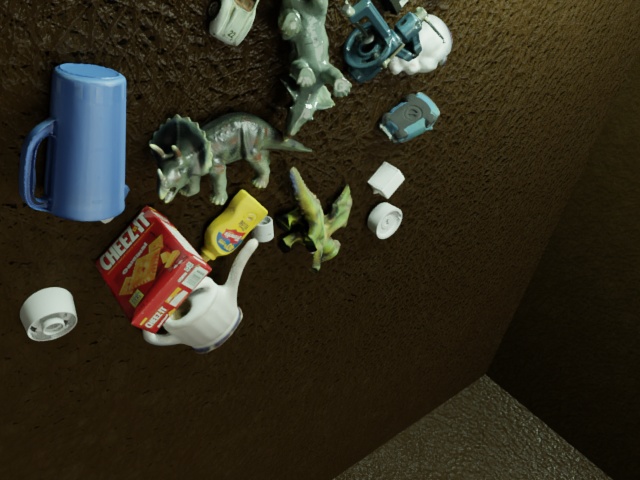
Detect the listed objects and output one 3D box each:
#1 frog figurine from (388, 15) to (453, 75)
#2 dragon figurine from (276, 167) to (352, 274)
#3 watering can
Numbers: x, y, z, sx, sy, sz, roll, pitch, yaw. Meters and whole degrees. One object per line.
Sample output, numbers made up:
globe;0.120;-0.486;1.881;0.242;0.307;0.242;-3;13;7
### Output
frog figurine;0.240;-0.479;1.272;0.160;0.123;0.136;-21;101;-21
dragon figurine;0.004;-0.070;1.395;0.247;0.123;0.400;-44;148;-39
watering can;-0.258;0.153;1.256;0.349;0.106;0.220;-36;141;-6
